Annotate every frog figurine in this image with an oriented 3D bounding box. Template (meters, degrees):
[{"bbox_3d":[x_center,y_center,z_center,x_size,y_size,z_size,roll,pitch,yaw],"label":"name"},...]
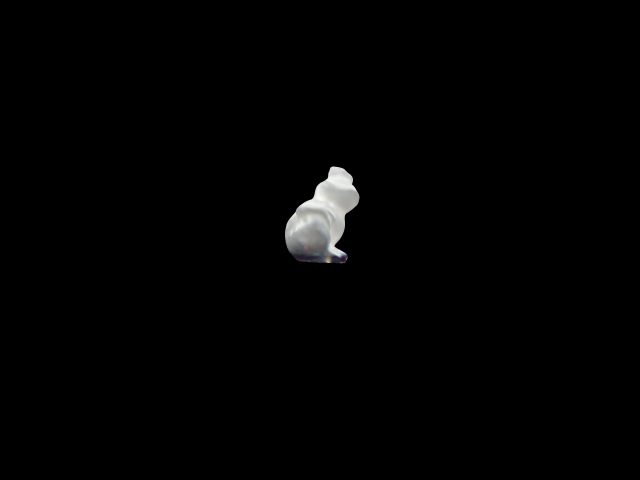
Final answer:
[{"bbox_3d":[0.003,-0.043,0.850,0.122,0.160,0.137,-1,-2,24],"label":"frog figurine"}]
